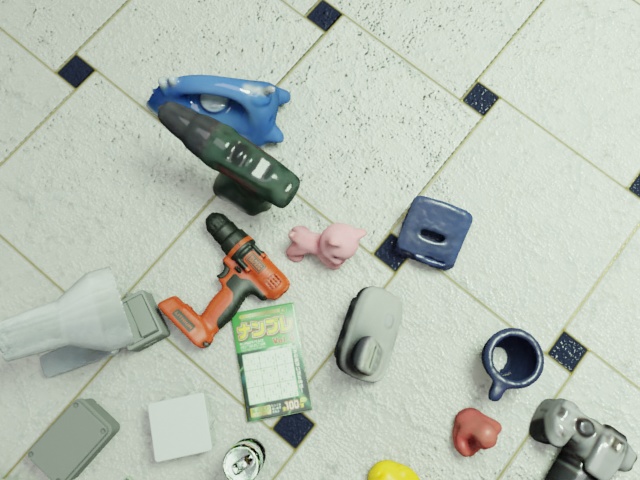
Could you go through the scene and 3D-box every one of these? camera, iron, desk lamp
[{"bbox_3d":[0.389,0.335,0.873,0.143,0.101,0.137,35,79,6],"label":"camera"},{"bbox_3d":[-0.184,-0.239,0.968,0.258,0.141,0.119,7,78,1],"label":"iron"},{"bbox_3d":[-0.361,0.131,0.848,0.203,0.213,0.118,-21,79,-5],"label":"desk lamp"}]

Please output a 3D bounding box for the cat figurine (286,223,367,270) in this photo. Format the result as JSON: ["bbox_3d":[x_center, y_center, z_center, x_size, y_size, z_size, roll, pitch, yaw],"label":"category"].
[{"bbox_3d":[0.009,0.003,0.930,0.127,0.118,0.067,9,78,1],"label":"cat figurine"}]

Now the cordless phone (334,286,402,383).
[{"bbox_3d":[0.079,0.140,0.867,0.094,0.185,0.148,15,78,3],"label":"cordless phone"}]

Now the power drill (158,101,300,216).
[{"bbox_3d":[-0.137,-0.115,0.907,0.229,0.208,0.076,29,79,6],"label":"power drill"}]

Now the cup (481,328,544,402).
[{"bbox_3d":[0.287,0.200,0.903,0.091,0.095,0.118,28,79,5],"label":"cup"}]

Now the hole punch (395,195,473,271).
[{"bbox_3d":[0.188,-0.010,0.949,0.108,0.091,0.101,19,78,4],"label":"hole punch"}]

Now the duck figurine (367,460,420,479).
[{"bbox_3d":[0.120,0.384,0.865,0.104,0.086,0.077,42,80,8],"label":"duck figurine"}]

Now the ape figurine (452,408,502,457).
[{"bbox_3d":[0.246,0.299,0.883,0.078,0.092,0.076,-12,78,-3],"label":"ape figurine"}]
